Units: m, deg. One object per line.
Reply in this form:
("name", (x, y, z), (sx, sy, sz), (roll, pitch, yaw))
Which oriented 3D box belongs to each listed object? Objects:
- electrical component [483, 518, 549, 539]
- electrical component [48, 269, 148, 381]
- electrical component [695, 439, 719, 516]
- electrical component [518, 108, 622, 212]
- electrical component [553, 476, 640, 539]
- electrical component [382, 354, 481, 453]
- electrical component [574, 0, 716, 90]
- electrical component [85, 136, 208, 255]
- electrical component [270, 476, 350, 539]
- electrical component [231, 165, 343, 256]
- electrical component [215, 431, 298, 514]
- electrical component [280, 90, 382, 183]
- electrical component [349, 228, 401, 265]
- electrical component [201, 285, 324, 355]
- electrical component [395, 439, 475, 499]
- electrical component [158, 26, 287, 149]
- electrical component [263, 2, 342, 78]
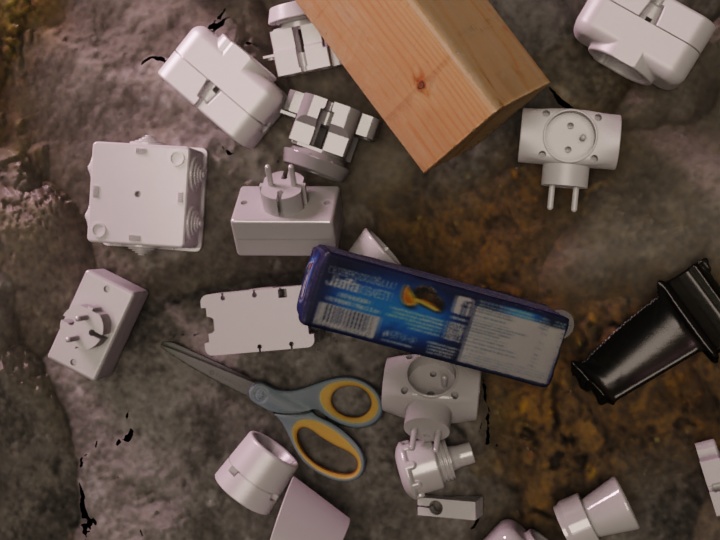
("electrical component", (0.137, 0.249, 0.861), (0.095, 0.054, 0.059), (42, 96, 5))
("electrical component", (-0.225, 0.046, 0.895), (0.047, 0.076, 0.083), (26, 95, 7))
("electrical component", (0.300, 0.161, 0.841), (0.055, 0.048, 0.066), (-17, 89, 16))
("electrical component", (0.164, -0.086, 0.854), (0.077, 0.044, 0.079), (5, 91, 8))
("electrical component", (0.188, 0.196, 0.857), (0.055, 0.045, 0.045), (-26, 88, 8))
("electrical component", (0.056, 0.110, 0.862), (0.077, 0.044, 0.079), (5, 53, 8))
("electrical component", (0.218, -0.184, 0.839), (0.095, 0.054, 0.059), (31, 95, 6))
("electrical component", (-0.178, -0.062, 0.900), (0.100, 0.048, 0.099), (4, 91, 7))
("electrical component", (-0.052, 0.225, 0.866), (0.064, 0.099, 0.099), (31, 95, 0))
("electrical component", (-0.060, -0.054, 0.866), (0.083, 0.047, 0.075), (1, 132, 8))
("electrical component", (-0.084, 0.166, 0.891), (0.055, 0.055, 0.047), (36, 92, 6))
("electrical component", (-0.029, -0.106, 0.874), (0.078, 0.058, 0.057), (20, 91, 7))
("electrical component", (0.000, 0.000, 0.879), (0.055, 0.045, 0.045), (-42, 86, 7))
("electrical component", (-0.078, 0.040, 0.885), (0.089, 0.056, 0.050), (-5, 91, 8))
("electrical component", (0.062, 0.157, 0.875), (0.062, 0.048, 0.048), (-16, 89, 1))
("electrical component", (-0.109, -0.153, 0.886), (0.095, 0.054, 0.059), (41, 96, 5))
("electrical component", (-0.048, -0.190, 0.881), (0.066, 0.048, 0.055), (-10, 98, 8))
